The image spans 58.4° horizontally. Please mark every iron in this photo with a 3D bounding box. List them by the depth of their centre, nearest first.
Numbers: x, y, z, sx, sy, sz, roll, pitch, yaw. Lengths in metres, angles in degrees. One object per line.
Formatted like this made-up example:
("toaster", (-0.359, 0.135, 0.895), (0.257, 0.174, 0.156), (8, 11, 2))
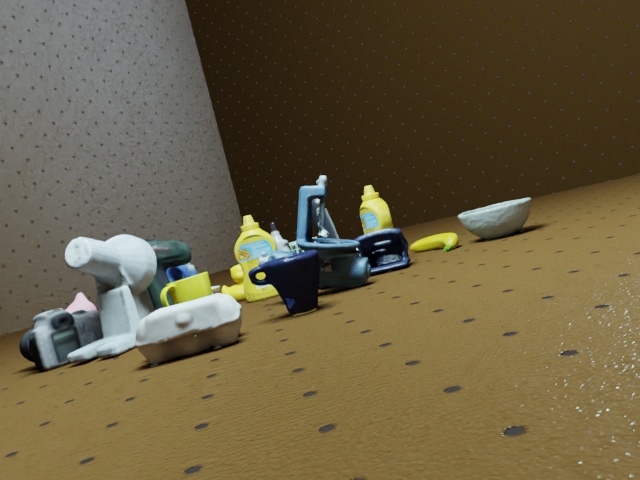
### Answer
("iron", (-0.350, 0.112, 1.497), (0.119, 0.141, 0.257), (-15, 2, -33))

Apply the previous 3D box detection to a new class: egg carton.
("egg carton", (-0.185, 0.124, 0.820), (0.150, 0.069, 0.107), (-14, 2, -5))

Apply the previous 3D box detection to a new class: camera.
("camera", (-0.495, 0.181, 1.086), (0.136, 0.101, 0.144), (-13, 2, 37))

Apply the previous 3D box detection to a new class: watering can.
("watering can", (-0.447, 0.113, 1.370), (0.101, 0.194, 0.172), (-15, 2, -19))

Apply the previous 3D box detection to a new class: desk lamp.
("desk lamp", (-0.384, 0.095, 1.057), (0.117, 0.213, 0.203), (-14, 2, 11))

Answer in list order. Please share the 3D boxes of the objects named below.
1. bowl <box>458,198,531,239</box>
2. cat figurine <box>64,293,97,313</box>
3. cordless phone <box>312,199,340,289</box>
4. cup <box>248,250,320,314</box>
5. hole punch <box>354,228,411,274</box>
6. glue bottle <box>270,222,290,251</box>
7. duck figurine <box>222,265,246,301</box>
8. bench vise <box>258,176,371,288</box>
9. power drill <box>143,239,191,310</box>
("bowl", (0.411, -0.043, 1.326), (0.167, 0.075, 0.167), (-14, 1, 1))
("cat figurine", (-0.488, 0.167, 1.236), (0.128, 0.118, 0.067), (-15, 2, -33))
("cordless phone", (0.011, 0.004, 1.224), (0.094, 0.185, 0.147), (-15, 2, -18))
("cup", (-0.050, 0.074, 0.922), (0.118, 0.095, 0.091), (-15, 2, -7))
("hole punch", (0.133, 0.022, 1.225), (0.108, 0.091, 0.101), (-14, 2, 14))
("glue bottle", (-0.117, 0.032, 1.670), (0.078, 0.173, 0.037), (-14, 2, 23))
("duck figurine", (-0.196, 0.104, 1.408), (0.104, 0.086, 0.077), (-14, 2, 7))
("bench vise", (-0.025, -0.001, 1.081), (0.207, 0.220, 0.121), (-14, 2, -2))
("power drill", (-0.397, 0.095, 1.306), (0.230, 0.208, 0.075), (-15, 2, -28))
